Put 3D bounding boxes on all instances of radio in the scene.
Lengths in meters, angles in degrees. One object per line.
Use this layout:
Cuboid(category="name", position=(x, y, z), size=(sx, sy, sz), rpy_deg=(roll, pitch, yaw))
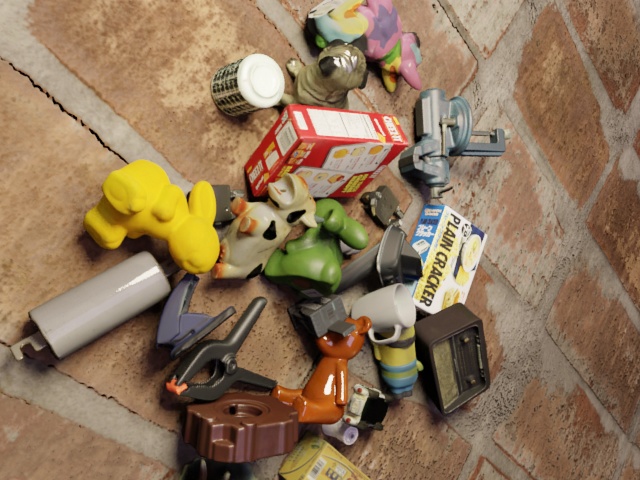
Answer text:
Cuboid(category="radio", position=(0.277, 0.246, 1.117), size=(0.131, 0.073, 0.229), rpy_deg=(-25, 126, -11))

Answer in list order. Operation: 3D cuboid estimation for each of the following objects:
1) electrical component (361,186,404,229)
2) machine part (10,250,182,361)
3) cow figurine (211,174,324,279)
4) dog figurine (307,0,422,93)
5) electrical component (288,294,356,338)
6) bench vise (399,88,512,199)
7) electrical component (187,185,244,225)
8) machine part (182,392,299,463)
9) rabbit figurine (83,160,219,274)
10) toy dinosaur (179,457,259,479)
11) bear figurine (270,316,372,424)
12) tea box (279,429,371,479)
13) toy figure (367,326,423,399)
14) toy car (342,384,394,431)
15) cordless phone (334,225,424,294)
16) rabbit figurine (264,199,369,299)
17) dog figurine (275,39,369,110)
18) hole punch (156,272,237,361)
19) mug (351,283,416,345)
Cuboid(category="electrical component", position=(0.125, -0.060, 1.039), size=(0.078, 0.045, 0.102), rpy_deg=(-47, 119, -21))
Cuboid(category="machine part", position=(-0.296, 0.085, 0.732), size=(0.243, 0.079, 0.079), rpy_deg=(-32, 113, -28))
Cuboid(category="cow figurine", position=(-0.081, -0.019, 0.831), size=(0.127, 0.086, 0.195), rpy_deg=(12, 124, -44))
Cuboid(category="dog figurine", position=(0.094, -0.341, 0.952), size=(0.191, 0.109, 0.219), rpy_deg=(-49, 123, -22))
Cuboid(category="electrical component", position=(0.007, 0.131, 0.929), size=(0.075, 0.119, 0.047), rpy_deg=(-29, 110, -28))
Cuboid(category="bench vise", position=(0.282, -0.192, 1.081), size=(0.241, 0.129, 0.223), rpy_deg=(-2, 77, -18))
Cuboid(category="electrical component", position=(-0.163, -0.055, 0.846), size=(0.094, 0.021, 0.063), rpy_deg=(-4, 98, -36))
Cuboid(category="machine part", position=(-0.121, 0.280, 0.825), size=(0.179, 0.179, 0.056), rpy_deg=(5, 89, -36))
Cuboid(category="rabbit figurine", position=(-0.210, -0.021, 0.745), size=(0.173, 0.122, 0.162), rpy_deg=(39, 24, 1))
Cuboid(category="toy dinosaur", position=(-0.102, 0.470, 0.896), size=(0.404, 0.131, 0.192), rpy_deg=(35, 75, -39))
Cuboid(category="bear figurine", position=(0.008, 0.216, 0.941), size=(0.132, 0.120, 0.195), rpy_deg=(18, 83, -32))
Cuboid(category="tea box", position=(0.016, 0.444, 1.000), size=(0.098, 0.068, 0.169), rpy_deg=(-50, 121, -20))
Cuboid(category="toy figure", position=(0.156, 0.226, 1.066), size=(0.082, 0.089, 0.180), rpy_deg=(-17, 102, -41))
Cuboid(category="toy car", position=(0.089, 0.313, 1.006), size=(0.073, 0.056, 0.201), rpy_deg=(-68, 154, -11))
Cuboid(category="cordless phone", position=(0.098, 0.066, 1.018), size=(0.184, 0.089, 0.146), rpy_deg=(-32, 154, -2))
Cuboid(category="rabbit figurine", position=(-0.002, -0.003, 0.906), size=(0.121, 0.159, 0.170), rpy_deg=(28, 63, -25))
Cuboid(category="dog figurine", position=(0.025, -0.224, 0.860), size=(0.172, 0.191, 0.121), rpy_deg=(30, 78, -36))
Cuboid(category="hole punch", position=(-0.193, 0.109, 0.782), size=(0.116, 0.142, 0.092), rpy_deg=(-42, 93, -12))
Cuboid(category="mug", position=(0.113, 0.143, 0.993), size=(0.080, 0.107, 0.109), rpy_deg=(35, 48, -41))
